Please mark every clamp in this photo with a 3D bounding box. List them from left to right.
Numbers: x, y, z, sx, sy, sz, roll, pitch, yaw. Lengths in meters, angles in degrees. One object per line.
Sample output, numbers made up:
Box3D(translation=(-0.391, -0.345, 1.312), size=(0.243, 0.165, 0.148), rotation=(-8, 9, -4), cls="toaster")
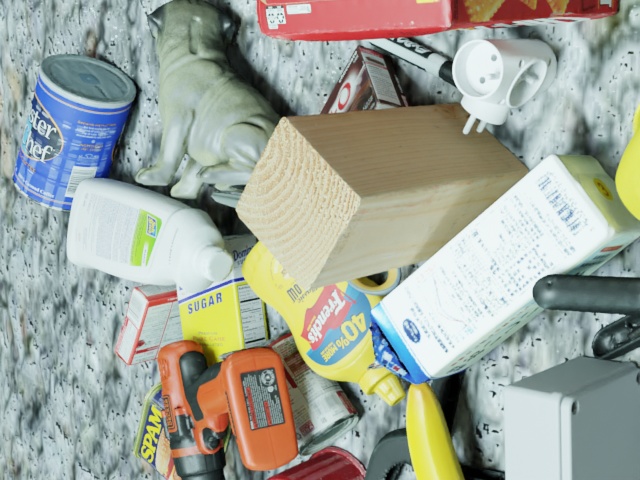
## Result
Box3D(translation=(0.108, 0.200, 0.915), size=(0.165, 0.036, 0.210), rotation=(53, 125, 22), cls="clamp")
Box3D(translation=(0.234, 0.040, 0.725), size=(0.172, 0.120, 0.039), rotation=(-22, 57, 39), cls="clamp")

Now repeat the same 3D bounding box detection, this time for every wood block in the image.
Box3D(translation=(0.051, -0.038, 0.806), size=(0.091, 0.205, 0.090), rotation=(47, 126, 26), cls="wood block")

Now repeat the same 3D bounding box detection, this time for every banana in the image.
Box3D(translation=(0.111, 0.210, 0.859), size=(0.198, 0.037, 0.070), rotation=(66, 152, 14), cls="banana")

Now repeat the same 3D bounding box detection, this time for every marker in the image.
Box3D(translation=(0.079, -0.154, 0.885), size=(0.121, 0.020, 0.020), rotation=(34, 120, 33), cls="marker")

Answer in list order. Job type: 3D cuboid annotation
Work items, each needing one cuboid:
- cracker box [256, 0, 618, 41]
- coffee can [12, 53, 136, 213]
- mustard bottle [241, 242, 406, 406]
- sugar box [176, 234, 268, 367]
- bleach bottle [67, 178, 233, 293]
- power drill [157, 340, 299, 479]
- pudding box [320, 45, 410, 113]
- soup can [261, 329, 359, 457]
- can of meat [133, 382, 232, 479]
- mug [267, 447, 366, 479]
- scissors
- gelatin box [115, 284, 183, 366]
Box3D(translation=(0.085, -0.179, 0.742), size=(0.164, 0.213, 0.072), rotation=(7, 105, 42), cls="cracker box")
Box3D(translation=(-0.267, -0.115, 1.154), size=(0.103, 0.102, 0.140), rotation=(42, 124, 29), cls="coffee can")
Box3D(translation=(0.015, 0.068, 0.959), size=(0.096, 0.058, 0.192), rotation=(-44, 68, 17), cls="mustard bottle")
Box3D(translation=(-0.098, 0.085, 1.077), size=(0.094, 0.048, 0.176), rotation=(-5, 96, 43), cls="sugar box")
Box3D(translation=(-0.166, 0.005, 1.057), size=(0.251, 0.067, 0.102), rotation=(19, 104, 50), cls="bleach bottle")
Box3D(translation=(-0.090, 0.177, 0.989), size=(0.188, 0.057, 0.184), rotation=(-21, 80, 57), cls="power drill")
Box3D(translation=(0.029, -0.093, 0.905), size=(0.114, 0.039, 0.090), rotation=(-57, 30, 32), cls="pudding box")
Box3D(translation=(-0.017, 0.142, 0.998), size=(0.102, 0.068, 0.069), rotation=(56, 129, 19), cls="soup can")
Box3D(translation=(-0.146, 0.211, 1.139), size=(0.084, 0.057, 0.102), rotation=(32, 119, 31), cls="can of meat")
Box3D(translation=(-0.006, 0.262, 1.001), size=(0.093, 0.081, 0.117), rotation=(-5, 95, 43), cls="mug")
Box3D(translation=(-0.006, 0.001, 0.939), size=(0.202, 0.016, 0.096), rotation=(-1, 81, 20), cls="scissors")
Box3D(translation=(-0.171, 0.085, 1.125), size=(0.030, 0.073, 0.089), rotation=(40, 124, 32), cls="gelatin box")
